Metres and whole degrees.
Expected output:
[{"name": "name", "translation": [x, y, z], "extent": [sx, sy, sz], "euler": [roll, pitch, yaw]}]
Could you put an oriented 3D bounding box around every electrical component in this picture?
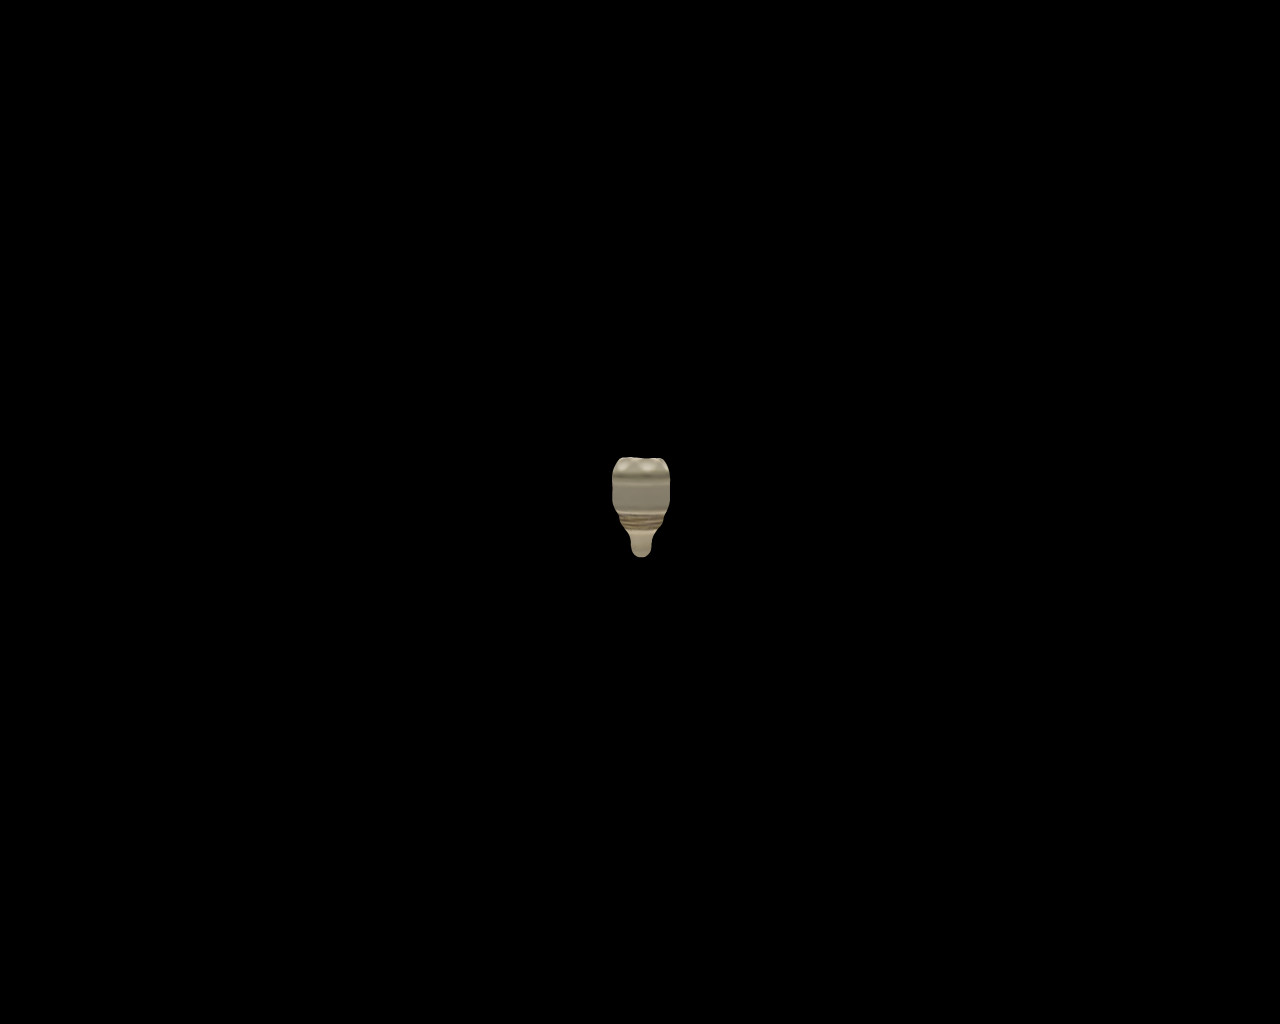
[{"name": "electrical component", "translation": [0.001, -0.003, 0.650], "extent": [0.035, 0.061, 0.035], "euler": [0, 4, 0]}]
